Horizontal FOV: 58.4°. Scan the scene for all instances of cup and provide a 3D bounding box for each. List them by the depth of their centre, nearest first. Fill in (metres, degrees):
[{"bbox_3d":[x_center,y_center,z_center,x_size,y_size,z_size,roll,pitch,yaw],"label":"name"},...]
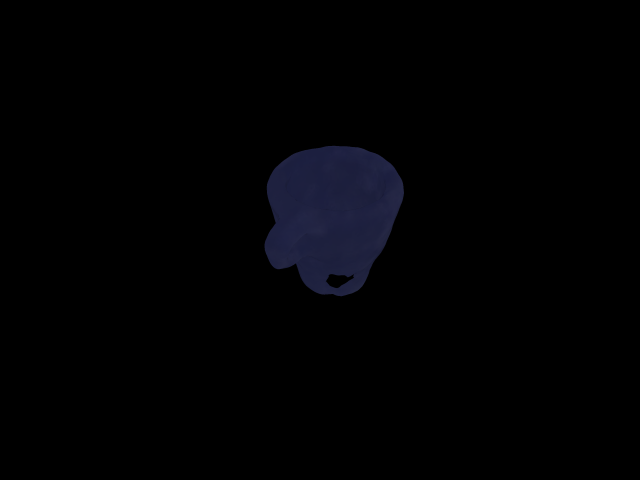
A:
[{"bbox_3d":[0.004,0.001,0.400,0.091,0.095,0.118,22,45,24],"label":"cup"}]
